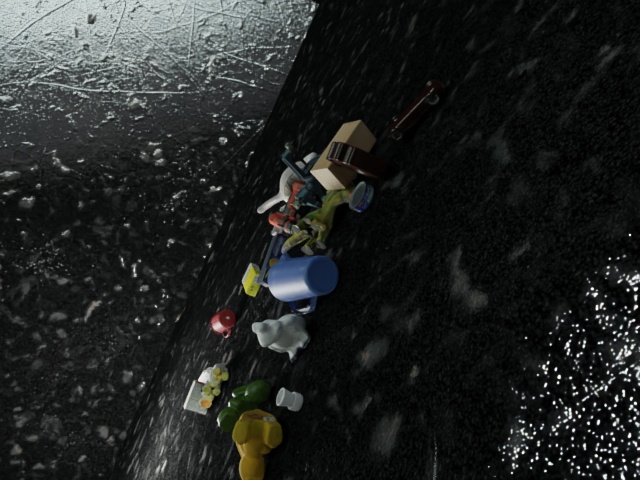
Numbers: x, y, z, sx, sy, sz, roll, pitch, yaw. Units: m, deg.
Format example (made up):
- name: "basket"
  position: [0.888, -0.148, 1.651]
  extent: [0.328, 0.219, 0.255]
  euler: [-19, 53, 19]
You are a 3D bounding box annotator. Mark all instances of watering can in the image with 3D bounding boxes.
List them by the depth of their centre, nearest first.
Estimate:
- name: "watering can"
  position: [-0.122, -0.211, 2.070]
  extent: [0.346, 0.103, 0.227]
  euler: [-48, 20, 6]

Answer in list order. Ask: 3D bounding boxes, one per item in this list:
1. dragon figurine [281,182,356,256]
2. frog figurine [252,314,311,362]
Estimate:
- name: "dragon figurine"
  position: [0.005, -0.084, 1.678]
  extent: [0.247, 0.121, 0.406]
  euler: [-55, 15, -27]
- name: "frog figurine"
  position: [-0.117, 0.254, 1.434]
  extent: [0.135, 0.158, 0.126]
  euler: [-44, 26, 48]
